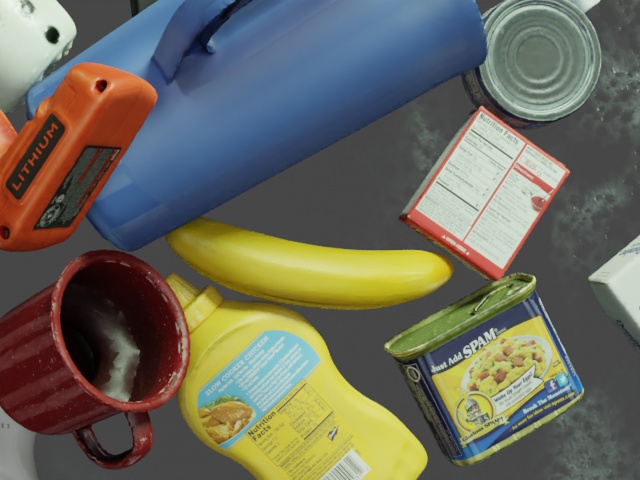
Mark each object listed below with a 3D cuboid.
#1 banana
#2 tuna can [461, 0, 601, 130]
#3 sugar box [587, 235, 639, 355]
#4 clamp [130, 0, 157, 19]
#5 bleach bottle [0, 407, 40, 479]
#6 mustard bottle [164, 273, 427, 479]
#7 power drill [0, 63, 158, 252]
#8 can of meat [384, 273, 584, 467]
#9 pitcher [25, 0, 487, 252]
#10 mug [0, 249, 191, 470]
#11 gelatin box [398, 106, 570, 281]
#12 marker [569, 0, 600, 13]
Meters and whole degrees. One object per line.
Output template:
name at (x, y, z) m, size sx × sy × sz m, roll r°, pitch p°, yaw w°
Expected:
banana at (-0.008, 0.012, 0.649) m, size 0.197 × 0.069 × 0.037 m, roll 13°, pitch 130°, yaw -10°
tuna can at (0.136, -0.116, 0.689) m, size 0.086 × 0.034 × 0.086 m, roll 0°, pitch 89°, yaw -9°
sugar box at (0.272, 0.009, 0.705) m, size 0.176 × 0.048 × 0.093 m, roll -38°, pitch 95°, yaw -4°
clamp at (-0.047, -0.206, 0.650) m, size 0.164 × 0.036 × 0.210 m, roll 20°, pitch 98°, yaw -22°
bleach bottle at (-0.197, 0.184, 0.621) m, size 0.102 × 0.068 × 0.251 m, roll 9°, pitch 84°, yaw -24°
mustard bottle at (-0.030, 0.095, 0.649) m, size 0.096 × 0.058 × 0.191 m, roll -43°, pitch 96°, yaw -1°
power drill at (-0.173, -0.099, 0.527) m, size 0.188 × 0.057 × 0.184 m, roll 38°, pitch 106°, yaw 14°
can of meat at (0.105, 0.081, 0.672) m, size 0.102 × 0.057 × 0.084 m, roll -28°, pitch 96°, yaw -7°
pitcher at (-0.039, -0.101, 0.596) m, size 0.243 × 0.145 × 0.149 m, roll -32°, pitch 122°, yaw -3°
mug at (-0.130, 0.073, 0.603) m, size 0.093 × 0.082 × 0.117 m, roll -18°, pitch 83°, yaw -53°
gelatin box at (0.106, -0.029, 0.686) m, size 0.073 × 0.030 × 0.089 m, roll 34°, pitch 84°, yaw -6°
marker at (0.141, -0.201, 0.698) m, size 0.020 × 0.020 × 0.121 m, roll -38°, pitch 95°, yaw -7°
